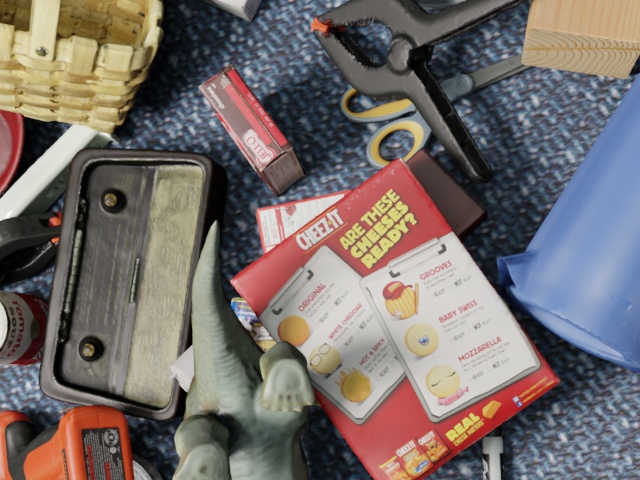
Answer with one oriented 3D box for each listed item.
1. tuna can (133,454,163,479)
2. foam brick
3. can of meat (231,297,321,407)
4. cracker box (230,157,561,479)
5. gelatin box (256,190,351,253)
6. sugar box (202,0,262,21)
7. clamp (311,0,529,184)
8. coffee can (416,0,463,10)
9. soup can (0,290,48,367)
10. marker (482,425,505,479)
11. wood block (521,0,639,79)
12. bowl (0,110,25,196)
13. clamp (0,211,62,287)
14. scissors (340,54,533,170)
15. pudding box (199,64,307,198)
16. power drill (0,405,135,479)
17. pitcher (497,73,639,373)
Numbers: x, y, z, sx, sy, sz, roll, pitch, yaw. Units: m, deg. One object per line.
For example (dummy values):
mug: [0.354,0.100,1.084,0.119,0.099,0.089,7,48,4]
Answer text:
tuna can: [-0.178,0.230,0.936,0.086,0.033,0.086,-1,84,10]
foam brick: [0.097,-0.031,0.904,0.051,0.053,0.078,-45,78,3]
can of meat: [-0.032,0.095,0.912,0.102,0.057,0.084,6,84,11]
cracker box: [0.059,0.068,0.843,0.164,0.072,0.213,-36,91,2]
gelatin box: [-0.006,0.001,0.931,0.089,0.030,0.073,-12,84,8]
sugar box: [-0.068,-0.298,0.965,0.093,0.048,0.176,25,88,11]
clamp: [0.082,-0.162,0.883,0.210,0.036,0.165,34,118,31]
coffee can: [0.088,-0.280,0.905,0.103,0.102,0.140,10,86,11]
soup can: [-0.281,0.077,0.936,0.068,0.102,0.068,-1,83,10]
marker: [0.145,0.196,0.888,0.020,0.020,0.121,-2,84,10]
wood block: [0.228,-0.250,0.876,0.091,0.090,0.206,10,82,8]
bowl: [-0.338,-0.090,0.987,0.162,0.055,0.162,-1,84,10]
clamp: [-0.306,0.022,0.943,0.171,0.120,0.039,-34,70,1]
scissors: [0.118,-0.114,0.926,0.202,0.016,0.096,-6,80,11]
pudding box: [-0.055,-0.090,0.906,0.039,0.113,0.090,-35,79,1]
power drill: [-0.225,0.221,0.887,0.188,0.057,0.184,-24,71,42]
pitcher: [0.264,-0.020,0.842,0.145,0.149,0.243,29,86,33]
